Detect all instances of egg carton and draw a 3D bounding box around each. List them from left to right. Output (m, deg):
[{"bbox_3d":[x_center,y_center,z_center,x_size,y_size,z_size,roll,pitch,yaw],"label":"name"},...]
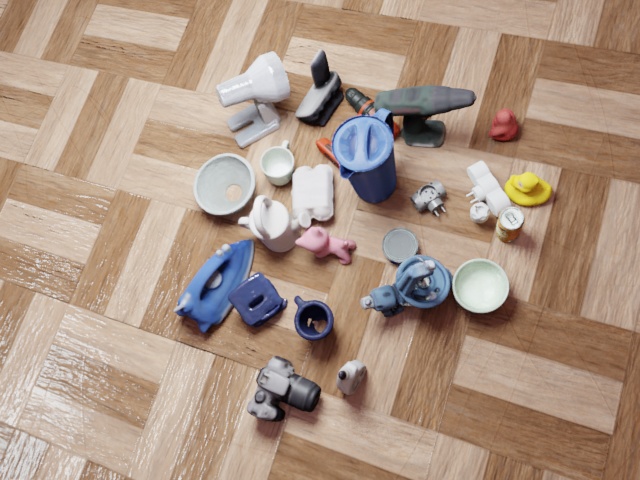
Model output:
[{"bbox_3d":[-0.018,-0.115,1.426,0.107,0.069,0.150,-5,73,11],"label":"egg carton"}]

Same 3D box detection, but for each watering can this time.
[{"bbox_3d":[-0.110,-0.045,1.359,0.172,0.194,0.101,-20,71,6],"label":"watering can"}]

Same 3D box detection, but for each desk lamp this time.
[{"bbox_3d":[-0.164,-0.356,1.451,0.203,0.214,0.118,-30,70,3],"label":"desk lamp"}]

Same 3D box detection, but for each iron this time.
[{"bbox_3d":[-0.255,0.088,1.380,0.118,0.142,0.258,30,82,19],"label":"iron"}]

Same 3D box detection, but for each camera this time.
[{"bbox_3d":[-0.077,0.348,1.287,0.136,0.101,0.143,20,79,17],"label":"camera"}]

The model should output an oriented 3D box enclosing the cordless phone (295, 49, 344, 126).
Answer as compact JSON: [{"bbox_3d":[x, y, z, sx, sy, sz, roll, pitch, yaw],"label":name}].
[{"bbox_3d":[-0.015,-0.386,1.443,0.094,0.185,0.148,26,81,18],"label":"cordless phone"}]

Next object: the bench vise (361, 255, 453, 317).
[{"bbox_3d":[0.193,0.109,1.236,0.207,0.220,0.121,-38,70,0],"label":"bench vise"}]

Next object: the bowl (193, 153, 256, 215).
[{"bbox_3d":[-0.235,-0.133,1.476,0.167,0.075,0.167,-3,73,11],"label":"bowl"}]

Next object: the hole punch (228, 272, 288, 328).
[{"bbox_3d":[-0.148,0.144,1.368,0.108,0.091,0.101,-37,70,0],"label":"hole punch"}]

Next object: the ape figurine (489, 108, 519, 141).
[{"bbox_3d":[0.436,-0.280,1.364,0.078,0.092,0.076,-41,70,-1],"label":"ape figurine"}]

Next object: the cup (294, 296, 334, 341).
[{"bbox_3d":[-0.014,0.182,1.326,0.092,0.095,0.117,-41,70,-1],"label":"cup"}]

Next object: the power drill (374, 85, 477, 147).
[{"bbox_3d":[0.247,-0.296,1.348,0.229,0.209,0.076,5,75,14],"label":"power drill"}]

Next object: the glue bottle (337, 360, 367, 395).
[{"bbox_3d":[0.060,0.294,1.235,0.037,0.173,0.078,28,82,19],"label":"glue bottle"}]

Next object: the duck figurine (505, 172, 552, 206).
[{"bbox_3d":[0.480,-0.125,1.313,0.104,0.086,0.077,13,77,16],"label":"duck figurine"}]

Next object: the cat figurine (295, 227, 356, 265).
[{"bbox_3d":[0.012,0.005,1.359,0.127,0.118,0.067,11,77,15],"label":"cat figurine"}]
